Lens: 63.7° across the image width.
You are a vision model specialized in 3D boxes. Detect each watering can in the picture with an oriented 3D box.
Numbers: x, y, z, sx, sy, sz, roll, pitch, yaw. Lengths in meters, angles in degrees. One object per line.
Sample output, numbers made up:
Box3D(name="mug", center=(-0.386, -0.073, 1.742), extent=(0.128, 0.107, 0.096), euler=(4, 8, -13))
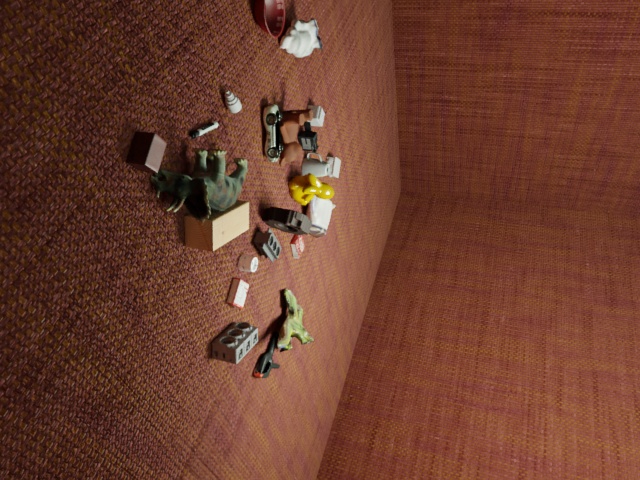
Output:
Box3D(name="watering can", center=(0.007, -0.116, 2.313), extent=(0.344, 0.104, 0.226), euler=(40, 61, -70))

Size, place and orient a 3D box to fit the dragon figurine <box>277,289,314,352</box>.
Box3D(name="dragon figurine", center=(-0.126, 0.320, 2.094), extent=(0.406, 0.122, 0.246), euler=(49, 26, -74))

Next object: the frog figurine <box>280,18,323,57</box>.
Box3D(name="frog figurine", center=(-0.085, -0.717, 1.846), extent=(0.161, 0.124, 0.134), euler=(-30, 146, -22))
